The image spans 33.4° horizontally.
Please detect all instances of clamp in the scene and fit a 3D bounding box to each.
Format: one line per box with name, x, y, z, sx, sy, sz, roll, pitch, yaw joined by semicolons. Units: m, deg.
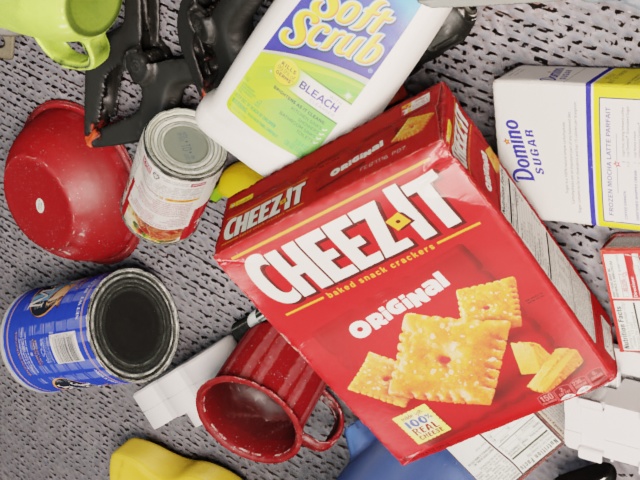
clamp;-0.138;-0.153;0.847;0.210;0.036;0.164;-37;86;39
clamp;-0.076;-0.164;0.730;0.120;0.039;0.172;54;151;23

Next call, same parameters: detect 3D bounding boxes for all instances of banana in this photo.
banana;-0.010;-0.010;0.823;0.198;0.037;0.069;36;159;22

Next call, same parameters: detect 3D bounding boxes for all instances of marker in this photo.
marker;-0.036;0.056;0.886;0.121;0.020;0.020;-36;88;43

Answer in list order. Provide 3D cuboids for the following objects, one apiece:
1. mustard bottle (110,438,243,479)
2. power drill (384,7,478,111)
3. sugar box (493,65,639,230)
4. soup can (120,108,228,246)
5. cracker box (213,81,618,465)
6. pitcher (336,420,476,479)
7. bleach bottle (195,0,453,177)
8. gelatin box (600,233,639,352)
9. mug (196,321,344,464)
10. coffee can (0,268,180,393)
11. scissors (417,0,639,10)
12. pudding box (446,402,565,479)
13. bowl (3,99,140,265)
mustard bottle;-0.114;0.254;1.021;0.192;0.058;0.096;9;119;34
power drill;0.057;-0.061;0.729;0.185;0.057;0.187;-21;96;40
sugar box;0.192;-0.053;0.633;0.177;0.048;0.093;11;119;38
soup can;-0.117;-0.049;0.848;0.068;0.068;0.102;46;145;10
cracker box;0.063;0.032;0.667;0.164;0.072;0.213;-27;121;24
pitcher;0.044;0.248;0.768;0.149;0.242;0.145;6;113;29
bleach bottle;0.025;-0.148;0.641;0.102;0.068;0.251;36;119;3
gelatin box;0.224;0.032;0.661;0.089;0.030;0.073;-3;111;40
mug;-0.032;0.126;0.868;0.117;0.081;0.093;31;133;3
coffee can;-0.213;0.085;0.983;0.141;0.102;0.103;-12;104;41
scissors;0.164;-0.125;0.588;0.202;0.016;0.096;-17;115;18
pudding box;0.122;0.122;0.783;0.113;0.039;0.090;44;131;9
bowl;-0.236;-0.042;0.968;0.162;0.055;0.162;18;123;30
